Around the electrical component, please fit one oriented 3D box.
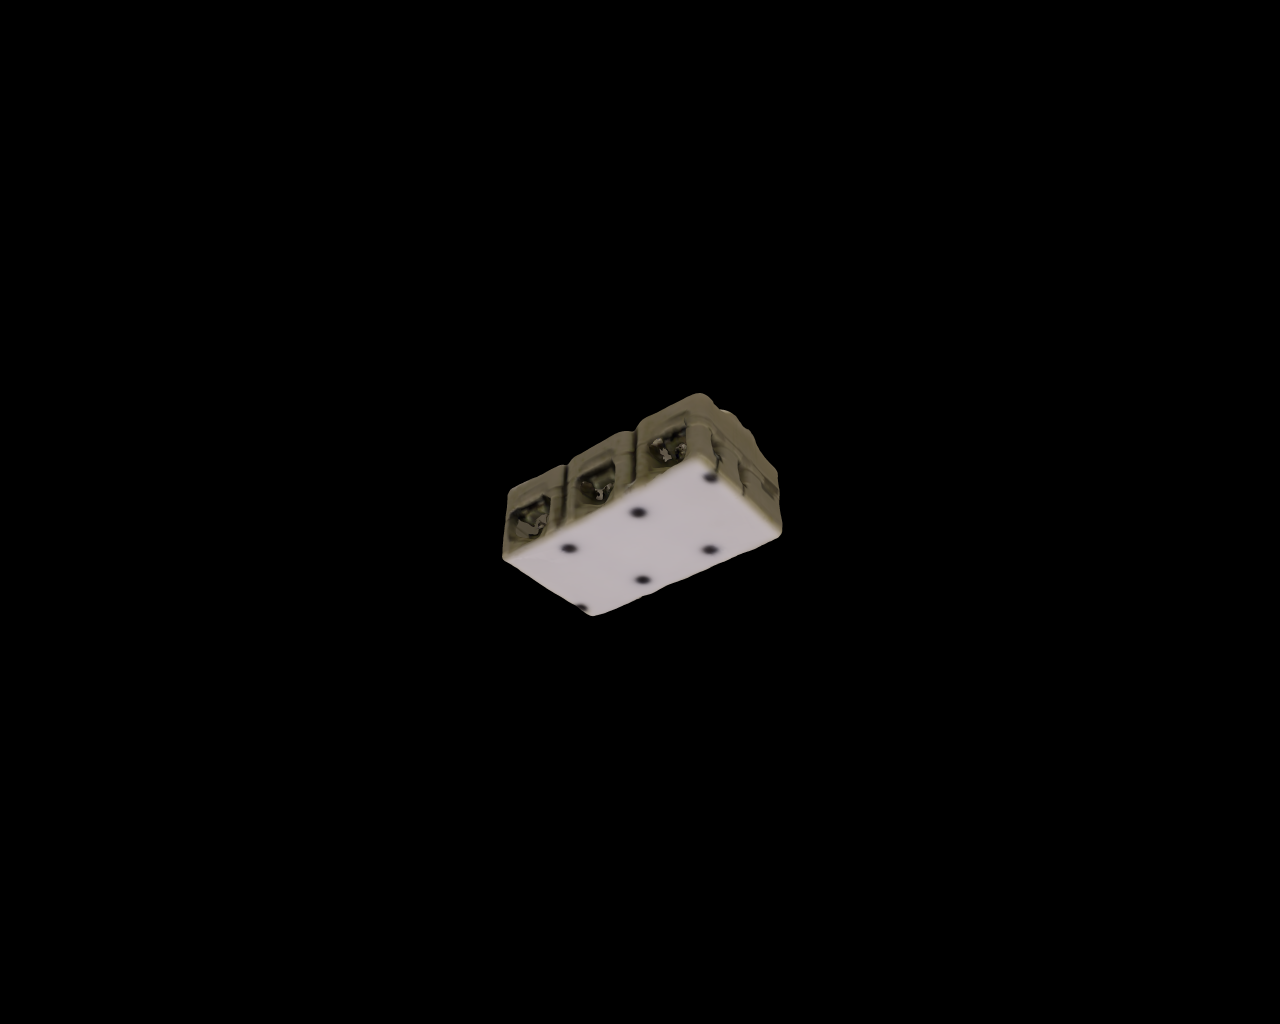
[{"bbox_3d":[0.001,-0.003,0.650,0.150,0.062,0.089,-25,-45,28],"label":"electrical component"}]
